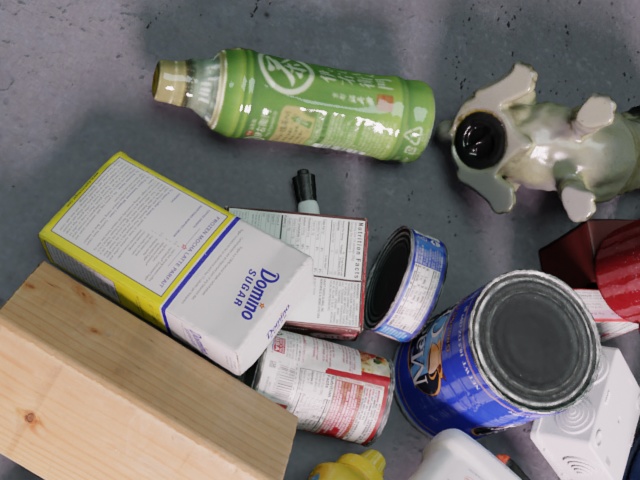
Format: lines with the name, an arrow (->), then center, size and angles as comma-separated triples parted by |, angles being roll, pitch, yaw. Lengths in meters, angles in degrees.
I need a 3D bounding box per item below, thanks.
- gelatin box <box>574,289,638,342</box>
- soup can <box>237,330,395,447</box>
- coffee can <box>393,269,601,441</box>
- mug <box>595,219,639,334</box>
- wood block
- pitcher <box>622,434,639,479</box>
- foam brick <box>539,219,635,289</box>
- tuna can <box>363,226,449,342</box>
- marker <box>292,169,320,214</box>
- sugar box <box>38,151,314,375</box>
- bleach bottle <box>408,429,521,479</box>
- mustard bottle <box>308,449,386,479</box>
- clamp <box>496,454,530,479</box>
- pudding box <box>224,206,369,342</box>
gelatin box -> 0.213, 0.062, 0.869 | 0.089, 0.073, 0.030 | 1, 71, -19
soup can -> -0.005, 0.107, 0.781 | 0.102, 0.069, 0.068 | 16, 67, -13
coffee can -> 0.126, 0.090, 0.791 | 0.102, 0.140, 0.103 | 6, 70, -17
mug -> 0.263, 0.031, 0.807 | 0.093, 0.082, 0.117 | 9, 74, -17
wood block -> -0.128, 0.117, 0.705 | 0.206, 0.091, 0.090 | 33, 23, -6
pitcher -> 0.375, 0.215, 0.842 | 0.242, 0.149, 0.145 | 29, 26, -11
foam brick -> 0.227, 0.019, 0.887 | 0.053, 0.078, 0.051 | -1, 70, -20
tuna can -> 0.065, 0.034, 0.821 | 0.033, 0.086, 0.086 | 21, 66, -13
marker -> -0.006, 0.001, 0.846 | 0.020, 0.020, 0.121 | -2, 72, -20
sugar box -> -0.101, 0.014, 0.761 | 0.176, 0.048, 0.093 | 30, 64, 16
bleach bottle -> 0.046, 0.243, 0.695 | 0.102, 0.068, 0.250 | 40, 56, 12
mustard bottle -> -0.011, 0.206, 0.723 | 0.058, 0.096, 0.191 | 37, 45, 13
clamp -> 0.152, 0.261, 0.770 | 0.165, 0.036, 0.210 | -1, 62, 15
pudding box -> -0.022, 0.025, 0.806 | 0.113, 0.039, 0.090 | 6, 70, -3
